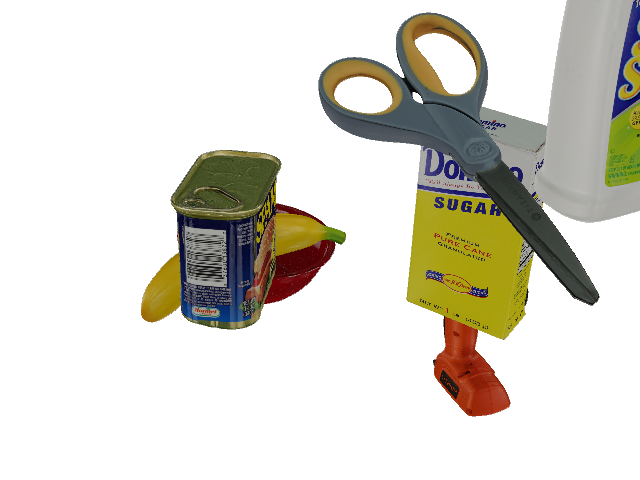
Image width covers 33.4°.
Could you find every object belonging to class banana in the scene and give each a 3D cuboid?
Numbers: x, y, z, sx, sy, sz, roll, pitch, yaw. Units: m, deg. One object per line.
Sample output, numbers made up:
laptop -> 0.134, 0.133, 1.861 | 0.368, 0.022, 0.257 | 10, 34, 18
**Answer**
banana -> -0.079, 0.020, 0.899 | 0.198, 0.037, 0.069 | -21, -48, 16

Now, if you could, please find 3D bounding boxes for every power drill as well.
power drill -> 0.166, 0.087, 1.126 | 0.057, 0.188, 0.184 | -9, 25, -14

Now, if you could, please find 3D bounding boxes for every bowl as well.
bowl -> -0.067, 0.019, 1.099 | 0.162, 0.055, 0.162 | 4, 30, -3

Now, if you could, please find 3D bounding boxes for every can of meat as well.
can of meat -> -0.059, -0.002, 0.697 | 0.057, 0.084, 0.102 | 5, 26, 6

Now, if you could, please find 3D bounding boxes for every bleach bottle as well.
bleach bottle -> 0.190, -0.141, 0.656 | 0.102, 0.251, 0.068 | -16, 32, -20

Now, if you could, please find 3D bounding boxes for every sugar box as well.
sugar box -> 0.120, -0.015, 0.826 | 0.093, 0.176, 0.048 | 21, 42, 25

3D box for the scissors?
scissors -> 0.055, -0.040, 0.506 | 0.096, 0.202, 0.016 | -12, -41, 2
